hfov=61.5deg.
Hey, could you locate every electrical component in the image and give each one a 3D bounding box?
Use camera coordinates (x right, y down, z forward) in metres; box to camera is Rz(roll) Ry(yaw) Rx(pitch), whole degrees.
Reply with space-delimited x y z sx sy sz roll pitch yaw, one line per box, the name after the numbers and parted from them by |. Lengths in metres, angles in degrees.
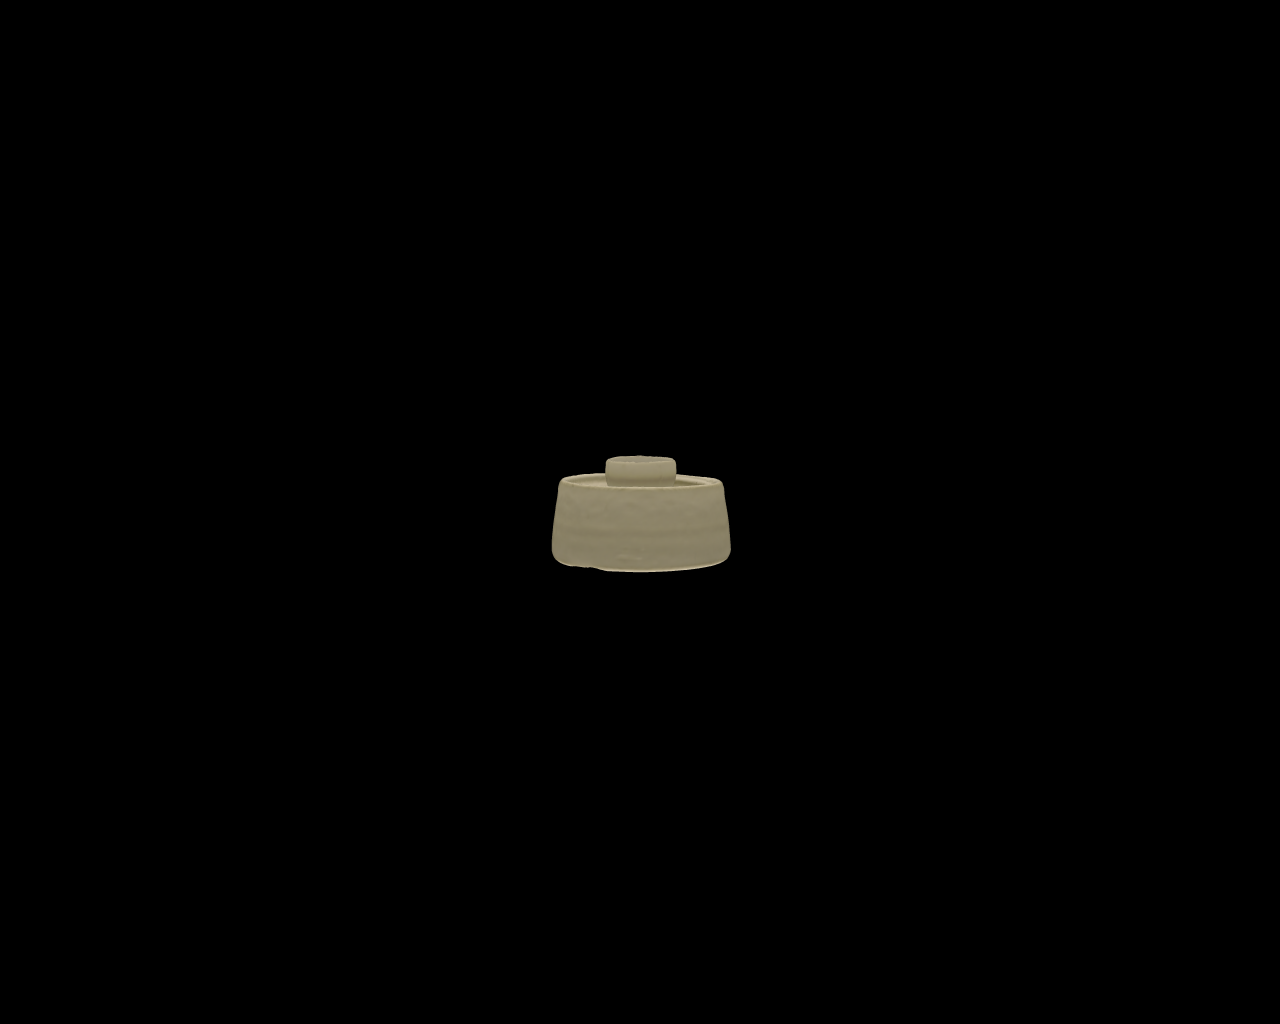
0.001 -0.003 0.650 0.108 0.060 0.108 0 7 0 | electrical component
